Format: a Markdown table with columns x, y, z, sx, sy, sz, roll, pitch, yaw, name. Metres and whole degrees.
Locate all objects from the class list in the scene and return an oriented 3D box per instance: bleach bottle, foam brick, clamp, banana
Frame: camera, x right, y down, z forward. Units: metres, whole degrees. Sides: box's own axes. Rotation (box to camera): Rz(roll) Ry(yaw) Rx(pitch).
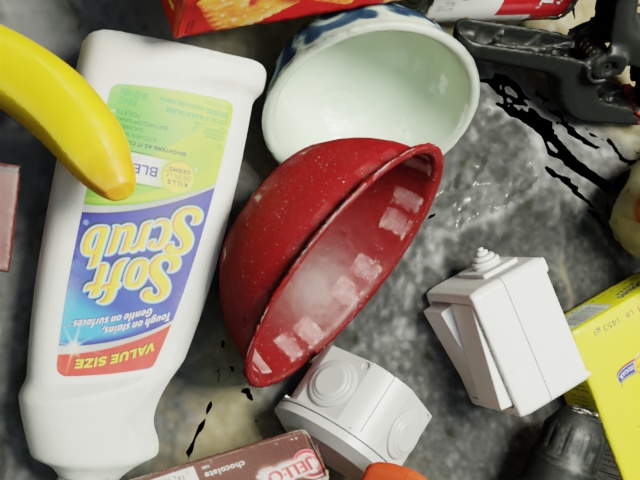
| x | y | z | sx | sy | sz | roll | pitch | yaw | name |
| --- | --- | --- | --- | --- | --- | --- | --- | --- | --- |
| -0.098 | 0.023 | 0.568 | 0.102 | 0.068 | 0.251 | 9 | 88 | -18 | bleach bottle |
| -0.180 | -0.012 | 0.529 | 0.053 | 0.078 | 0.051 | 6 | 88 | -19 | foam brick |
| 0.157 | -0.114 | 0.650 | 0.171 | 0.120 | 0.039 | 45 | 29 | -49 | clamp |
| -0.167 | -0.077 | 0.524 | 0.198 | 0.037 | 0.069 | 20 | 66 | 11 | banana |

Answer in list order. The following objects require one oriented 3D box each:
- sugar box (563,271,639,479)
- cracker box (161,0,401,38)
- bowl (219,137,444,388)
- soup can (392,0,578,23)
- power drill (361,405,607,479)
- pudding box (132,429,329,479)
| x | y | z | sx | sy | sz | roll | pitch | yaw | name |
| --- | --- | --- | --- | --- | --- | --- | --- | --- | --- |
| 0.216 | 0.118 | 0.695 | 0.093 | 0.048 | 0.176 | -26 | 97 | -19 | sugar box |
| 0.003 | -0.203 | 0.550 | 0.213 | 0.072 | 0.164 | -15 | 72 | -23 | cracker box |
| -0.004 | 0.001 | 0.576 | 0.055 | 0.162 | 0.162 | 38 | 74 | 17 | bowl |
| 0.098 | -0.165 | 0.642 | 0.102 | 0.069 | 0.068 | -6 | 91 | -20 | soup can |
| 0.088 | 0.172 | 0.598 | 0.187 | 0.057 | 0.184 | 21 | 88 | -47 | power drill |
| -0.055 | 0.154 | 0.570 | 0.113 | 0.039 | 0.090 | -12 | 138 | -19 | pudding box |
